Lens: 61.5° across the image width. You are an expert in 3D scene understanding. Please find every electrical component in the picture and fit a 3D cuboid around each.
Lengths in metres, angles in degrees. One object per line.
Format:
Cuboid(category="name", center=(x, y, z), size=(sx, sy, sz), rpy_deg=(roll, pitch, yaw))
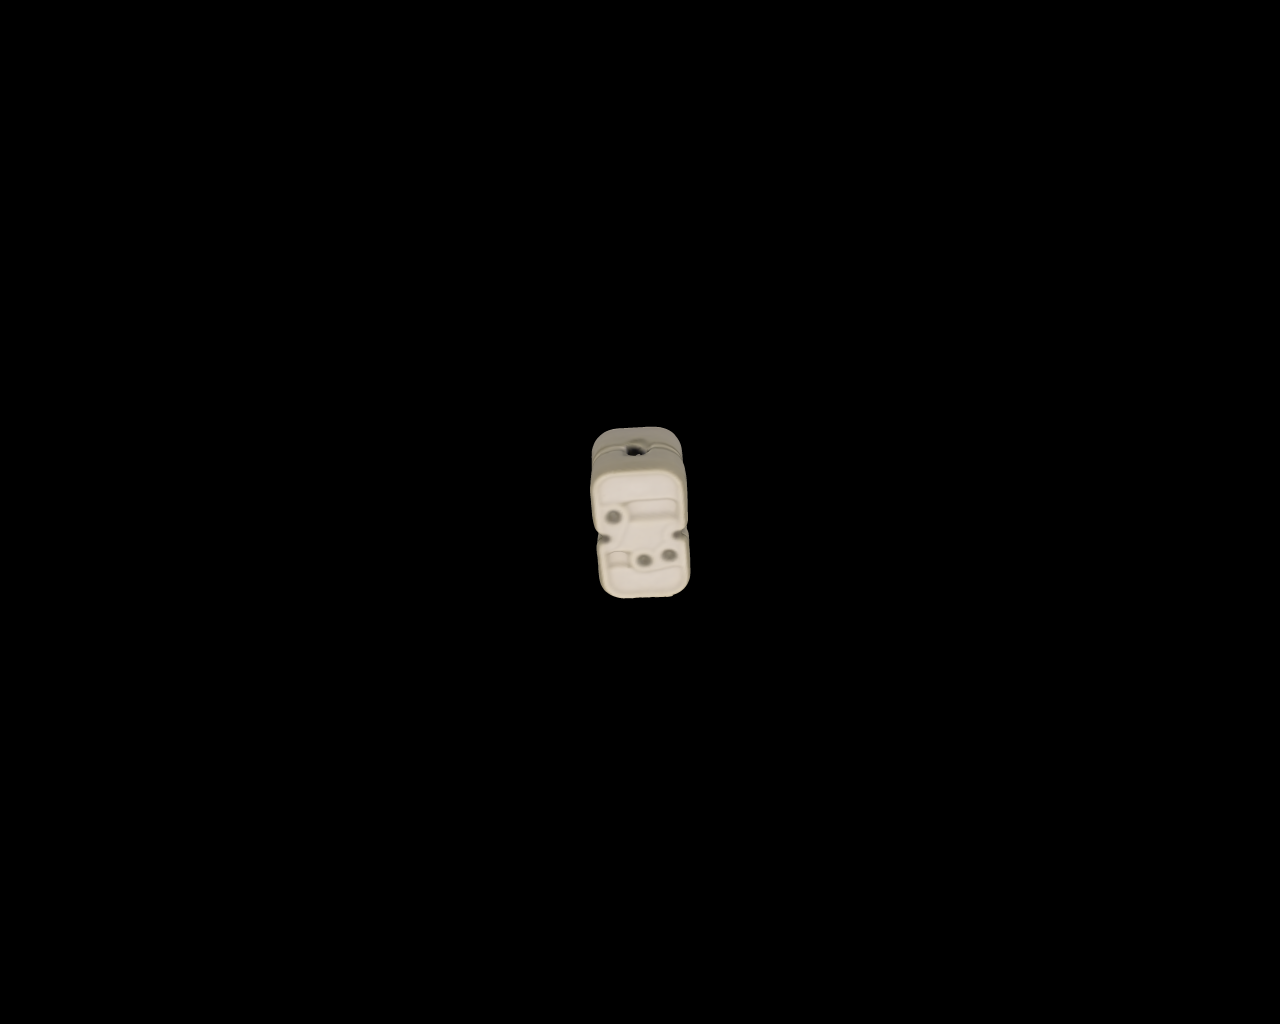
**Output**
Cuboid(category="electrical component", center=(0.001, -0.003, 0.650), size=(0.054, 0.095, 0.059), rpy_deg=(-3, 36, 2))
